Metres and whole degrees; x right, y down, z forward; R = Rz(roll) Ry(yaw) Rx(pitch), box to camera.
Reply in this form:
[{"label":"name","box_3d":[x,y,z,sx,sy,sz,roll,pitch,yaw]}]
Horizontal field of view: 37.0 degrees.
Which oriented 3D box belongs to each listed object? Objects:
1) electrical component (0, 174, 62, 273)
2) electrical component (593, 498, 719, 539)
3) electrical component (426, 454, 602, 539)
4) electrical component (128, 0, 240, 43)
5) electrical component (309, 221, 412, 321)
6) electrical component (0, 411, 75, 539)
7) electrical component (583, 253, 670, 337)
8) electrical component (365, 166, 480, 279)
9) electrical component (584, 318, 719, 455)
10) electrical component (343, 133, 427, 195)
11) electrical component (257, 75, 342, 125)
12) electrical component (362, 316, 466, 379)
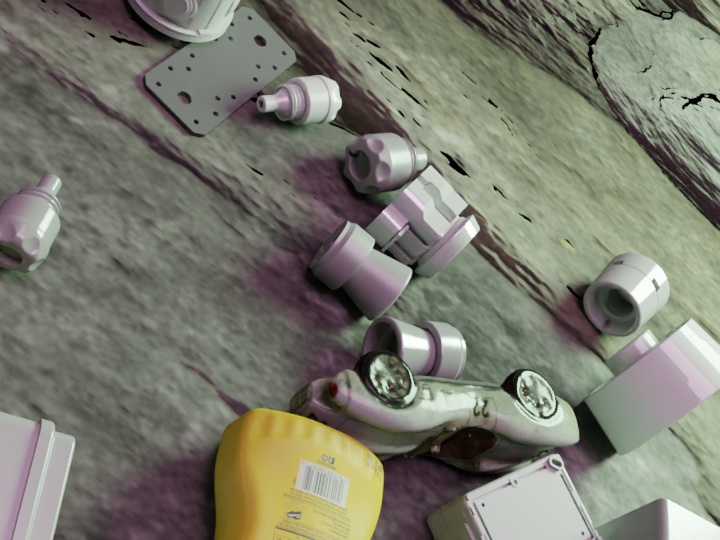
[{"label":"electrical component","box_3d":[-0.184,-0.030,0.601,0.035,0.035,0.061,32,46,-18]},{"label":"electrical component","box_3d":[0.194,0.205,0.688,0.109,0.109,0.056,30,46,-19]},{"label":"electrical component","box_3d":[0.088,0.165,0.671,0.096,0.061,0.061,-16,73,-33]},{"label":"electrical component","box_3d":[-0.119,-0.202,0.745,0.080,0.051,0.080,18,50,-23]},{"label":"electrical component","box_3d":[0.000,0.000,0.715,0.055,0.045,0.045,39,46,-10]},{"label":"electrical component","box_3d":[-0.175,0.125,0.480,0.057,0.078,0.113,21,52,-22]},{"label":"electrical component","box_3d":[0.211,0.021,0.856,0.055,0.055,0.047,52,49,2]},{"label":"electrical component","box_3d":[0.047,-0.031,0.762,0.057,0.058,0.078,46,45,-1]},{"label":"electrical component","box_3d":[0.214,0.079,0.788,0.108,0.108,0.060,-27,75,-44]},{"label":"electrical component","box_3d":[0.022,-0.078,0.783,0.062,0.043,0.043,-12,71,-43]},{"label":"electrical component","box_3d":[-0.045,-0.120,0.764,0.061,0.035,0.035,-12,71,-38]},{"label":"electrical component","box_3d":[0.036,0.055,0.707,0.055,0.045,0.045,8,59,-34]}]
